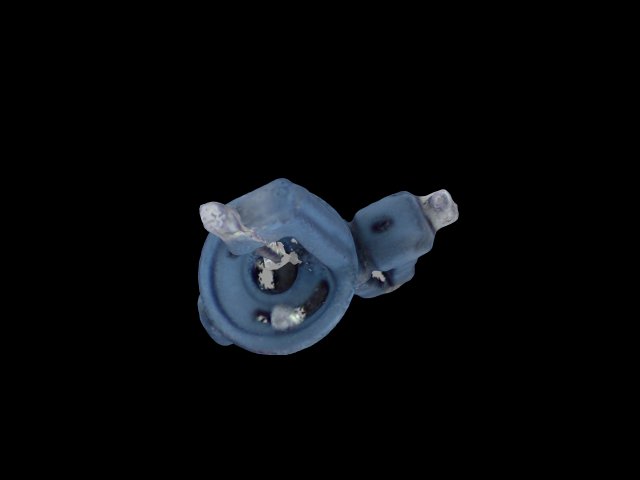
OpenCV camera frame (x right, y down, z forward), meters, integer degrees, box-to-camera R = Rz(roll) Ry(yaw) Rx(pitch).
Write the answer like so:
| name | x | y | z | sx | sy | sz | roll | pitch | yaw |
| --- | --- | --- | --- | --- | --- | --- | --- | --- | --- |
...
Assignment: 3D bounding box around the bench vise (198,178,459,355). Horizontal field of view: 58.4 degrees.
| name | x | y | z | sx | sy | sz | roll | pitch | yaw |
| --- | --- | --- | --- | --- | --- | --- | --- | --- | --- |
| bench vise | -0.004 | -0.007 | 0.403 | 0.207 | 0.220 | 0.121 | -38 | 75 | -12 |
